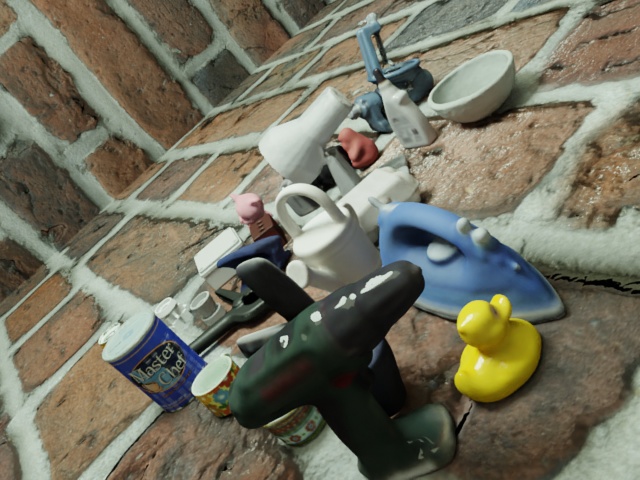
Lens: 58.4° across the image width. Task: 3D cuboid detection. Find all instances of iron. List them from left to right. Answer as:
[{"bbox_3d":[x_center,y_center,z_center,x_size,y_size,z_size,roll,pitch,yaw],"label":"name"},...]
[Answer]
[{"bbox_3d":[0.156,0.010,0.676,0.119,0.142,0.257,-46,26,-15],"label":"iron"}]

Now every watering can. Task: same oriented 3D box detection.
[{"bbox_3d":[0.009,0.002,0.822,0.100,0.194,0.173,-29,27,20],"label":"watering can"}]

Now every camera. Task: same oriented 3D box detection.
[{"bbox_3d":[-0.011,-0.145,1.204,0.136,0.101,0.143,-23,29,29],"label":"camera"}]

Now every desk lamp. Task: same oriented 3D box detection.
[{"bbox_3d":[0.025,-0.156,1.042,0.203,0.214,0.118,-31,27,17],"label":"desk lamp"}]

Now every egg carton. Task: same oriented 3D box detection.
[{"bbox_3d":[0.094,-0.058,0.957,0.150,0.069,0.107,-41,25,-6],"label":"egg carton"}]

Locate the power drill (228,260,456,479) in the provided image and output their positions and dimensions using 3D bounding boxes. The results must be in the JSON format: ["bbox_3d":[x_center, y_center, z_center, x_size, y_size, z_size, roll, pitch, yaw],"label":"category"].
[{"bbox_3d":[0.038,0.138,0.541,0.229,0.209,0.075,-30,27,18],"label":"power drill"}]

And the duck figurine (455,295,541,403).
[{"bbox_3d":[0.166,0.102,0.574,0.105,0.086,0.077,-46,26,-16],"label":"duck figurine"}]

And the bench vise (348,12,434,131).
[{"bbox_3d":[0.131,-0.356,1.224,0.121,0.220,0.208,-3,43,51],"label":"bench vise"}]

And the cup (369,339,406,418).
[{"bbox_3d":[0.052,0.146,0.643,0.091,0.095,0.117,-30,27,18],"label":"cup"}]

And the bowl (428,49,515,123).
[{"bbox_3d":[0.285,-0.265,1.039,0.167,0.075,0.167,-30,26,17],"label":"bowl"}]

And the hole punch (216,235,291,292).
[{"bbox_3d":[-0.126,0.032,1.075,0.108,0.091,0.101,-21,30,33],"label":"hole punch"}]

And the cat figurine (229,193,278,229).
[{"bbox_3d":[-0.151,-0.065,1.239,0.067,0.118,0.127,-41,25,-5],"label":"cat figurine"}]

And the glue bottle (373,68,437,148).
[{"bbox_3d":[0.149,-0.251,1.080,0.037,0.173,0.077,-51,28,-23],"label":"glue bottle"}]

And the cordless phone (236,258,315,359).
[{"bbox_3d":[-0.067,0.098,0.776,0.147,0.185,0.094,-23,30,30],"label":"cordless phone"}]

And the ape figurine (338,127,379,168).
[{"bbox_3d":[0.072,-0.194,1.186,0.076,0.092,0.078,-21,30,33],"label":"ape figurine"}]
